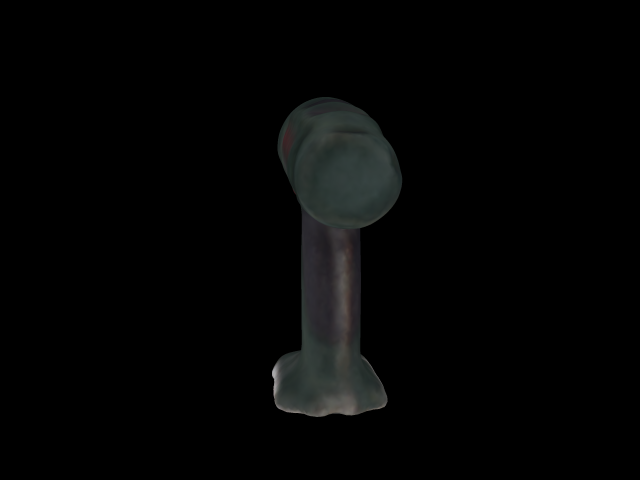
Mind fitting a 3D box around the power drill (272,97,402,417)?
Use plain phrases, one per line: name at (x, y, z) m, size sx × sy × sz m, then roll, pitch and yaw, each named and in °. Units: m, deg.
power drill at (0.004, 0.001, 0.400) m, size 0.075 × 0.208 × 0.229 m, roll -1°, pitch 5°, yaw -7°
